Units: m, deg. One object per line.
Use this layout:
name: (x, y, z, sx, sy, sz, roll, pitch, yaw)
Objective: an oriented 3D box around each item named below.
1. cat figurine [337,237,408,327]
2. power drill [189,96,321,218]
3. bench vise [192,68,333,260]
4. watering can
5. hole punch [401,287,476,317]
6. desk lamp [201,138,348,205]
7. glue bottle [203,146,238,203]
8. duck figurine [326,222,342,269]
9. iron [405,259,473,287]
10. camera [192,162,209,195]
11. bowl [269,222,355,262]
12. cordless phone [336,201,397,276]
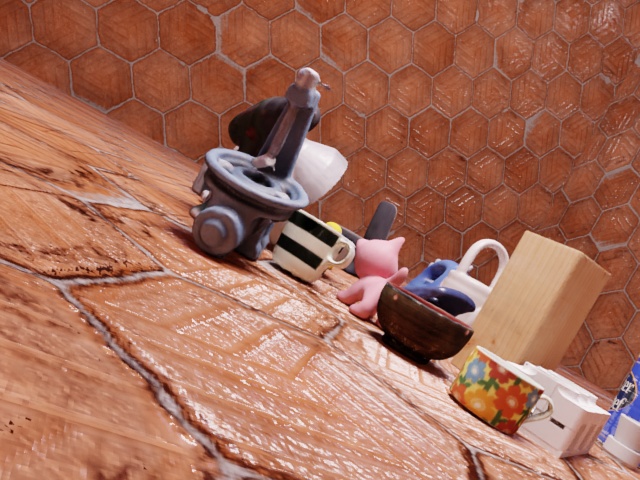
cat figurine: (0.079, 0.045, 0.770, 0.067, 0.118, 0.127, 28, 3, -20)
power drill: (-0.094, -0.104, 0.795, 0.076, 0.208, 0.229, 28, 3, -29)
bench vise: (-0.066, -0.088, 0.657, 0.122, 0.220, 0.207, 28, 3, -15)
watering can: (0.263, 0.093, 0.975, 0.101, 0.194, 0.172, 26, 4, -44)
hole punch: (0.162, 0.102, 0.862, 0.109, 0.091, 0.100, 27, 4, -42)
desk lamp: (-0.080, -0.114, 1.057, 0.204, 0.213, 0.117, 28, 3, -21)
glue bottle: (-0.136, -0.115, 0.924, 0.037, 0.173, 0.078, 28, 3, -16)
duck figurine: (0.011, 0.004, 1.154, 0.078, 0.086, 0.104, 28, 3, -14)
iron: (0.236, 0.097, 1.181, 0.119, 0.141, 0.258, 29, 3, -10)
camera: (-0.168, -0.106, 1.195, 0.144, 0.101, 0.136, 27, 4, -43)
bowl: (-0.030, 0.000, 0.944, 0.167, 0.075, 0.167, 29, 3, -1)
cordless phone: (0.093, -0.016, 1.324, 0.147, 0.185, 0.094, 31, 3, 32)
